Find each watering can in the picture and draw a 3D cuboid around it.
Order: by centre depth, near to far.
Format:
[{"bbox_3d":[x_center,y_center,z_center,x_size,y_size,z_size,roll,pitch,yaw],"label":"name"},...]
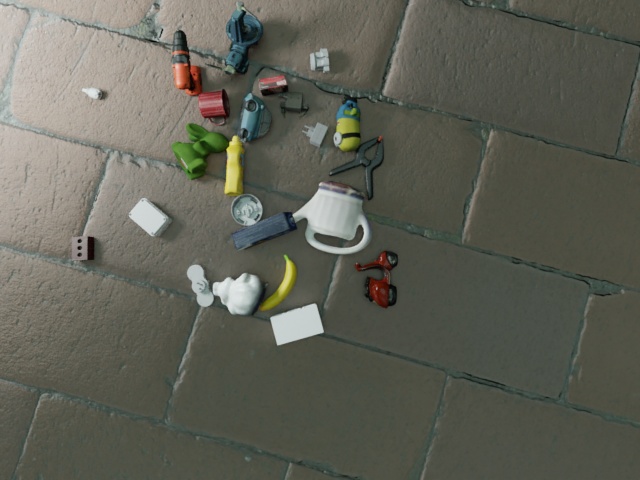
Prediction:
[{"bbox_3d":[0.005,-0.083,1.651,0.348,0.103,0.225,15,88,9],"label":"watering can"}]

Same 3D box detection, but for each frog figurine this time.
[{"bbox_3d":[-0.257,0.164,1.617,0.159,0.124,0.136,22,105,-10],"label":"frog figurine"}]
